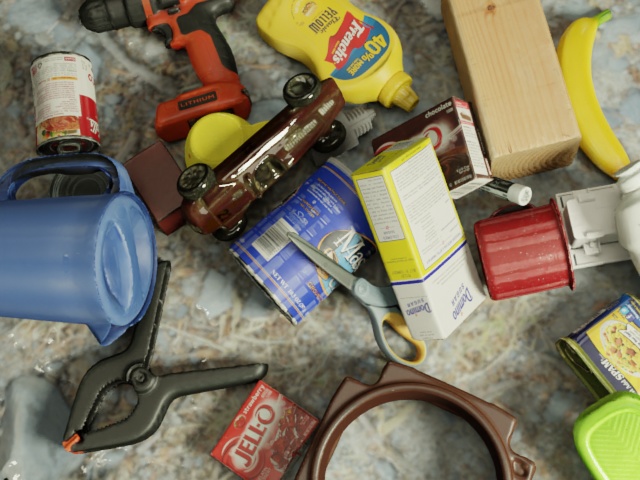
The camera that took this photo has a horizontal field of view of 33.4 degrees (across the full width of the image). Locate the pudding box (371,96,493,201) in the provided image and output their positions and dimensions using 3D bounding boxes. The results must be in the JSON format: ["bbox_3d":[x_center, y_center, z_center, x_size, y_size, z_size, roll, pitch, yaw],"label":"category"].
[{"bbox_3d":[0.111,-0.080,1.076,0.114,0.039,0.090,-25,71,36],"label":"pudding box"}]

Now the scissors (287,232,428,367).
[{"bbox_3d":[0.053,0.038,1.032,0.096,0.016,0.201,-47,115,-25],"label":"scissors"}]

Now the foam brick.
[{"bbox_3d":[-0.164,-0.055,1.118,0.051,0.053,0.078,-33,74,-4],"label":"foam brick"}]

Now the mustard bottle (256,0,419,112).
[{"bbox_3d":[0.029,-0.202,1.135,0.192,0.058,0.096,42,79,14],"label":"mustard bottle"}]

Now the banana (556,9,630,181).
[{"bbox_3d":[0.280,-0.153,1.107,0.069,0.037,0.198,-4,75,5],"label":"banana"}]

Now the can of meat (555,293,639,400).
[{"bbox_3d":[0.292,0.112,1.024,0.084,0.057,0.102,-36,75,-7],"label":"can of meat"}]

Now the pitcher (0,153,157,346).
[{"bbox_3d":[-0.294,0.008,1.064,0.243,0.145,0.149,1,39,17],"label":"pitcher"}]

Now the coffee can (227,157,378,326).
[{"bbox_3d":[-0.007,0.001,1.060,0.140,0.103,0.103,-42,75,-6],"label":"coffee can"}]

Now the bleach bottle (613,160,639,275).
[{"bbox_3d":[0.358,0.033,0.992,0.102,0.068,0.251,-33,94,0],"label":"bleach bottle"}]

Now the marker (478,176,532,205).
[{"bbox_3d":[0.161,-0.060,1.074,0.121,0.020,0.020,25,76,46],"label":"marker"}]

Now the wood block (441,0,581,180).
[{"bbox_3d":[0.192,-0.174,1.095,0.091,0.090,0.206,-13,74,3],"label":"wood block"}]

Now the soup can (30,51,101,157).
[{"bbox_3d":[-0.274,-0.142,1.145,0.068,0.068,0.102,-10,73,3],"label":"soup can"}]

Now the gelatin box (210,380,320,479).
[{"bbox_3d":[-0.053,0.195,1.050,0.073,0.030,0.089,33,80,13],"label":"gelatin box"}]

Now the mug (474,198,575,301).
[{"bbox_3d":[0.197,0.005,1.053,0.081,0.093,0.117,-13,43,7],"label":"mug"}]

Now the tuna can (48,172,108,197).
[{"bbox_3d":[-0.243,-0.047,1.133,0.086,0.034,0.086,-2,75,6],"label":"tuna can"}]

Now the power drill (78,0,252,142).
[{"bbox_3d":[-0.160,-0.205,1.155,0.184,0.057,0.188,-15,74,1],"label":"power drill"}]

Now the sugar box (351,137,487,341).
[{"bbox_3d":[0.096,-0.001,1.018,0.048,0.093,0.176,-6,110,40],"label":"sugar box"}]

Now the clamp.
[{"bbox_3d":[-0.166,0.144,1.072,0.165,0.036,0.210,37,78,15],"label":"clamp"}]
